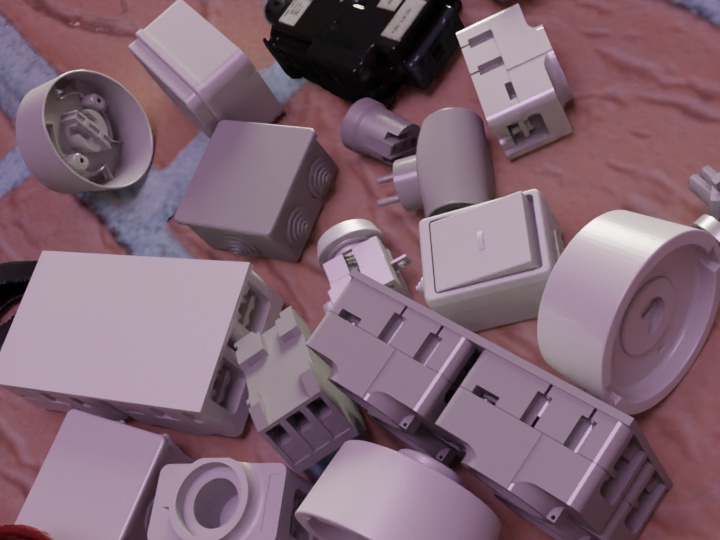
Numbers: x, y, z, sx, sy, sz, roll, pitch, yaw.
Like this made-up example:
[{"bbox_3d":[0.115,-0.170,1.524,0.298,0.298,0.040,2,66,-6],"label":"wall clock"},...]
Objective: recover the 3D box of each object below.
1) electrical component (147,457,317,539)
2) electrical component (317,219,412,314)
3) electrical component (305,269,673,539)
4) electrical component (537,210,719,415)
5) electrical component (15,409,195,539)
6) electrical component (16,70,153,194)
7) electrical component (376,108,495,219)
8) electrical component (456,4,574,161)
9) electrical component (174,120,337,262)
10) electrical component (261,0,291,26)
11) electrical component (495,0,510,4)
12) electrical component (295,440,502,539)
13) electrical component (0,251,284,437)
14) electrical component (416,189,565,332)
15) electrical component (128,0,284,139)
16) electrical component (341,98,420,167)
[{"bbox_3d":[-0.084,0.193,0.637,0.089,0.061,0.150,-5,61,24],"label":"electrical component"},{"bbox_3d":[0.000,0.000,0.717,0.066,0.048,0.055,-28,61,10],"label":"electrical component"},{"bbox_3d":[0.067,0.082,0.597,0.186,0.105,0.060,28,78,36],"label":"electrical component"},{"bbox_3d":[0.144,0.019,0.597,0.060,0.108,0.108,29,78,42],"label":"electrical component"},{"bbox_3d":[-0.166,0.149,0.713,0.100,0.048,0.099,10,68,31],"label":"electrical component"},{"bbox_3d":[-0.223,-0.109,0.863,0.064,0.099,0.099,-9,59,30],"label":"electrical component"},{"bbox_3d":[0.048,-0.062,0.729,0.079,0.043,0.077,-13,58,20],"label":"electrical component"},{"bbox_3d":[0.109,-0.130,0.732,0.056,0.050,0.089,-23,55,14],"label":"electrical component"},{"bbox_3d":[-0.073,-0.057,0.784,0.100,0.048,0.099,10,68,31],"label":"electrical component"},{"bbox_3d":[-0.047,-0.246,0.882,0.079,0.044,0.077,-22,55,14],"label":"electrical component"},{"bbox_3d":[0.102,-0.239,0.781,0.051,0.080,0.080,-33,53,0],"label":"electrical component"},{"bbox_3d":[0.026,0.134,0.591,0.108,0.108,0.060,16,65,33],"label":"electrical component"},{"bbox_3d":[-0.155,0.051,0.757,0.186,0.060,0.105,3,65,29],"label":"electrical component"},{"bbox_3d":[0.077,-0.004,0.669,0.096,0.061,0.061,-15,57,19],"label":"electrical component"},{"bbox_3d":[-0.122,-0.150,0.845,0.057,0.078,0.113,-43,52,-4],"label":"electrical component"},{"bbox_3d":[0.016,-0.097,0.768,0.046,0.040,0.040,30,79,31],"label":"electrical component"}]
